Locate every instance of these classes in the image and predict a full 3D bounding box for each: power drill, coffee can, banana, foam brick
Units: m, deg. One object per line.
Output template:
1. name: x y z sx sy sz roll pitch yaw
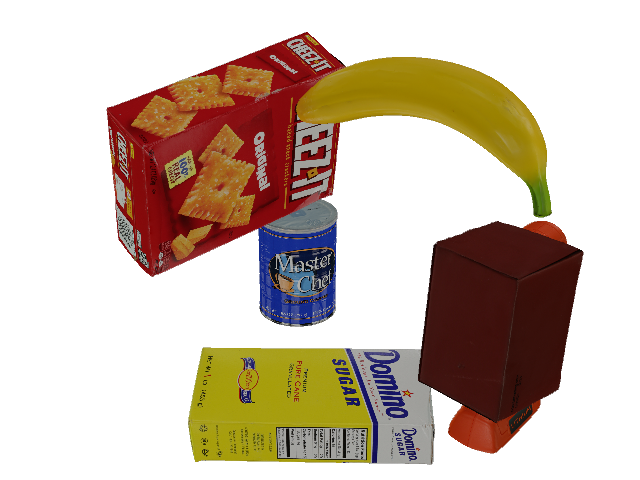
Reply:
1. power drill: 0.156 0.092 0.942 0.057 0.188 0.184 22 34 32
2. coffee can: -0.030 0.026 1.390 0.103 0.140 0.103 0 26 0
3. banana: 0.065 -0.080 0.665 0.198 0.070 0.037 27 10 35
4. foam brick: 0.085 0.037 0.514 0.052 0.078 0.051 -17 32 -40

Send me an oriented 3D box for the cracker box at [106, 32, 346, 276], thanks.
1. cracker box: -0.083 -0.077 0.979 0.213 0.164 0.072 -25 54 -27

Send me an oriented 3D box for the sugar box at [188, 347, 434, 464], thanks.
1. sugar box: -0.005 0.121 0.799 0.176 0.048 0.093 -2 31 2
